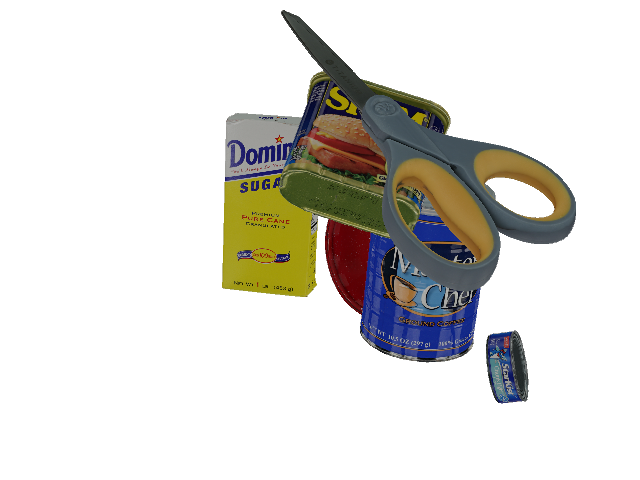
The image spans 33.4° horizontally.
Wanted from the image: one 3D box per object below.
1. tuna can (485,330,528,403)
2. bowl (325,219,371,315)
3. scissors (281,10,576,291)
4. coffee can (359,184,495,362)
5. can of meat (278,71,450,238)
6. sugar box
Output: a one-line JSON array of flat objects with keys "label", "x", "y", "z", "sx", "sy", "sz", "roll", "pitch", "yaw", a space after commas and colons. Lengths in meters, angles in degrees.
[{"label": "tuna can", "x": 0.225, "y": 0.153, "z": 1.286, "sx": 0.034, "sy": 0.086, "sz": 0.086, "roll": -9, "pitch": -3, "yaw": 19}, {"label": "bowl", "x": 0.082, "y": 0.009, "z": 1.227, "sx": 0.161, "sy": 0.162, "sz": 0.055, "roll": 0, "pitch": -6, "yaw": -43}, {"label": "scissors", "x": 0.050, "y": -0.055, "z": 0.507, "sx": 0.096, "sy": 0.016, "sz": 0.202, "roll": -6, "pitch": 46, "yaw": -15}, {"label": "coffee can", "x": 0.091, "y": 0.020, "z": 0.927, "sx": 0.103, "sy": 0.140, "sz": 0.103, "roll": 4, "pitch": 22, "yaw": -2}, {"label": "can of meat", "x": 0.029, "y": -0.058, "z": 0.731, "sx": 0.102, "sy": 0.084, "sz": 0.057, "roll": 18, "pitch": -28, "yaw": 1}, {"label": "sugar box", "x": -0.049, "y": -0.036, "z": 1.071, "sx": 0.093, "sy": 0.176, "sz": 0.048, "roll": 5, "pitch": 16, "yaw": 12}]
